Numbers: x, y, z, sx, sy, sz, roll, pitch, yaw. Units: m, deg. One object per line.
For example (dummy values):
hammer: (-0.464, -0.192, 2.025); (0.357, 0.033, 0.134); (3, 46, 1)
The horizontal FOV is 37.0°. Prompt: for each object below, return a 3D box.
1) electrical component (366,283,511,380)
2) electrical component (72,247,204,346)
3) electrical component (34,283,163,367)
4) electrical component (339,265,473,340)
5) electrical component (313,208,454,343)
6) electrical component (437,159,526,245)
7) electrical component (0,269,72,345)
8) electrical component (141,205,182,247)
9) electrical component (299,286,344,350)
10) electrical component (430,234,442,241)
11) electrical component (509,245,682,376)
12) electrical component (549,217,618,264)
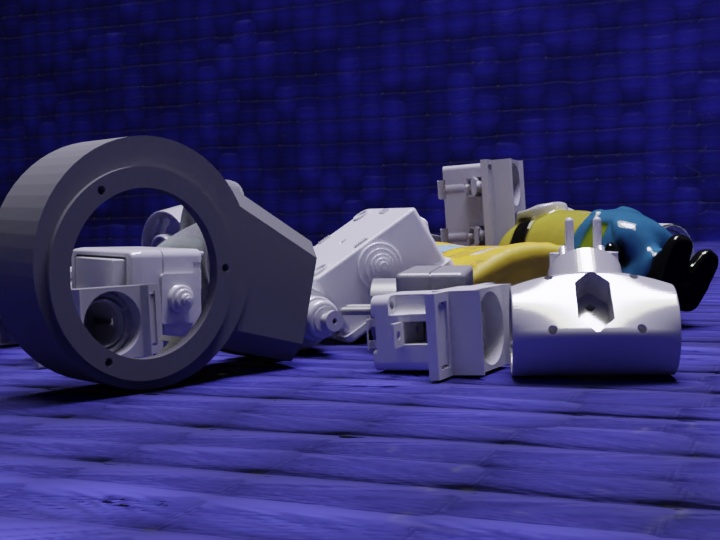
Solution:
electrical component: (0.041, 0.030, 0.549); (0.064, 0.042, 0.081); (-2, 2, 28)
electrical component: (-0.145, 0.017, 0.696); (0.061, 0.061, 0.096); (-2, 4, -42)
electrical component: (-0.157, 0.030, 0.623); (0.081, 0.042, 0.064); (-3, 2, -43)
electrical component: (0.027, 0.023, 0.632); (0.076, 0.047, 0.083); (-1, 3, 9)
electrical component: (0.000, 0.000, 0.713); (0.100, 0.048, 0.100); (-36, 14, -16)
electrical component: (0.104, -0.029, 0.898); (0.063, 0.121, 0.079); (-3, 2, 21)
electrical component: (-0.234, 0.022, 0.729); (0.080, 0.051, 0.080); (-1, 3, 0)
electrical component: (-0.187, -0.021, 1.155); (0.099, 0.099, 0.064); (2, 10, 44)
electrical component: (-0.036, 0.027, 0.638); (0.040, 0.040, 0.078); (-3, 4, -34)
electrical component: (0.044, -0.003, 0.970); (0.099, 0.064, 0.099); (-1, 3, 0)
electrical component: (0.112, 0.016, 0.528); (0.077, 0.043, 0.079); (-1, 46, 6)
electrical component: (0.123, 0.009, 0.592); (0.083, 0.075, 0.047); (-3, 3, -25)
